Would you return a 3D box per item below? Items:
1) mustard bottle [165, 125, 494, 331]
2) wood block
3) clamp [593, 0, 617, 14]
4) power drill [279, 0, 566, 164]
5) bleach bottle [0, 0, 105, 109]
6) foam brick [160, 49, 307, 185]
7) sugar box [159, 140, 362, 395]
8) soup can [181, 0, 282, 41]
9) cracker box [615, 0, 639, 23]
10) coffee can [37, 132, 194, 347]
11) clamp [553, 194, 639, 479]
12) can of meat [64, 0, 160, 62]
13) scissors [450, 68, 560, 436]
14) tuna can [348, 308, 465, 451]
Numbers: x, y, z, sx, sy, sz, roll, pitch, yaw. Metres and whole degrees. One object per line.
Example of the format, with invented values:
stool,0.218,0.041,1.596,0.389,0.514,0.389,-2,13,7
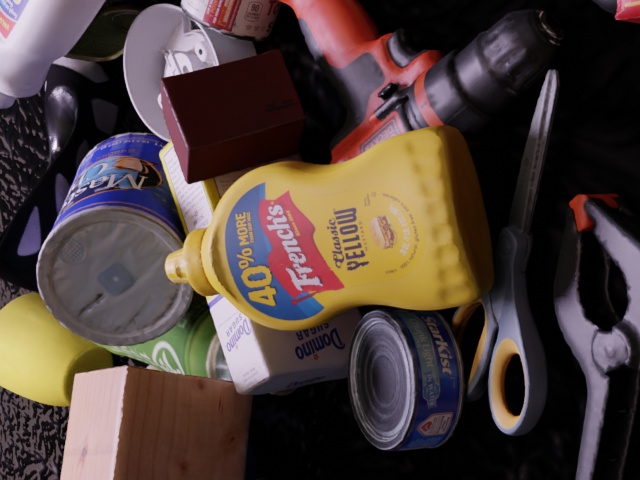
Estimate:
mustard bottle,-0.004,0.001,0.602,0.192,0.058,0.096,-11,97,26
wood block,-0.110,0.189,0.661,0.091,0.090,0.206,-16,65,55
clamp,0.088,-0.192,0.552,0.210,0.036,0.164,2,86,32
power drill,0.043,-0.127,0.632,0.185,0.057,0.188,-39,64,40
bleach bottle,-0.195,-0.181,0.767,0.251,0.067,0.102,-50,57,41
foam brick,-0.054,-0.076,0.660,0.051,0.078,0.053,112,140,-67
sugar box,-0.035,0.010,0.700,0.048,0.093,0.176,-35,66,45
soup can,-0.049,-0.195,0.722,0.069,0.068,0.102,45,124,37
cracker box,0.195,-0.197,0.417,0.164,0.072,0.214,-167,78,-66
coffee can,-0.135,-0.005,0.756,0.140,0.102,0.103,-93,22,-64
clamp,0.152,0.063,0.537,0.120,0.039,0.171,-39,57,43
can of meat,-0.175,-0.204,0.870,0.102,0.057,0.084,-20,75,46
scissors,0.111,0.020,0.570,0.096,0.016,0.202,-121,39,-46
tuna can,0.049,0.083,0.638,0.086,0.033,0.086,180,90,-64
